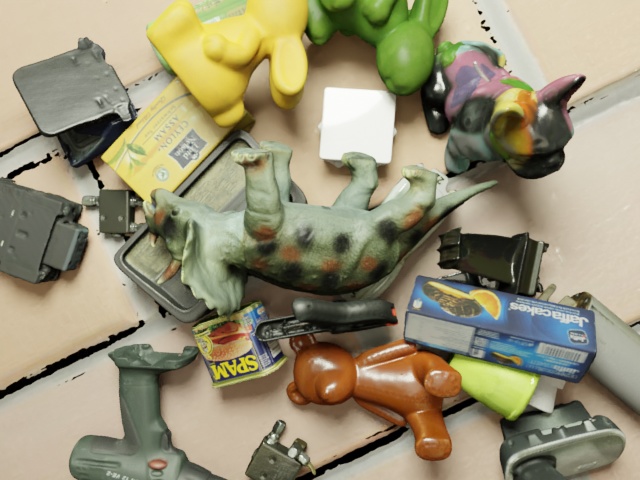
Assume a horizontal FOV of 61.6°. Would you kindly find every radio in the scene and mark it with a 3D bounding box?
[{"bbox_3d":[-0.129,-0.012,0.679,0.131,0.073,0.229,44,93,1],"label":"radio"}]

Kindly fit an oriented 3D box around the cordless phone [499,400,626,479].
[{"bbox_3d":[0.290,0.257,0.610,0.147,0.184,0.088,-15,86,3],"label":"cordless phone"}]

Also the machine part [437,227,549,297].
[{"bbox_3d":[0.201,0.023,0.623,0.139,0.039,0.084,15,96,-18],"label":"machine part"}]

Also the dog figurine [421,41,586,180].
[{"bbox_3d":[0.194,-0.154,0.591,0.108,0.219,0.191,-22,91,0],"label":"dog figurine"}]

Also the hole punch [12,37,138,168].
[{"bbox_3d":[-0.300,-0.168,0.680,0.116,0.092,0.142,-28,70,-16],"label":"hole punch"}]

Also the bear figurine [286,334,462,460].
[{"bbox_3d":[0.055,0.175,0.649,0.196,0.132,0.120,7,102,-3],"label":"bear figurine"}]

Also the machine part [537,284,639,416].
[{"bbox_3d":[0.365,0.145,0.657,0.243,0.079,0.079,39,93,1],"label":"machine part"}]

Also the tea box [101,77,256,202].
[{"bbox_3d":[-0.177,-0.128,0.683,0.098,0.068,0.169,43,92,2],"label":"tea box"}]

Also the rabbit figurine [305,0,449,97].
[{"bbox_3d":[0.076,-0.251,0.637,0.159,0.121,0.170,-36,93,-28],"label":"rabbit figurine"}]

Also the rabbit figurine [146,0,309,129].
[{"bbox_3d":[-0.078,-0.217,0.589,0.173,0.122,0.162,-43,93,-3],"label":"rabbit figurine"}]

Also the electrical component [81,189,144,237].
[{"bbox_3d":[-0.269,-0.035,0.712,0.094,0.021,0.063,2,92,2],"label":"electrical component"}]

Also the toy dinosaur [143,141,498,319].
[{"bbox_3d":[0.003,-0.003,0.597,0.405,0.131,0.192,7,109,-11],"label":"toy dinosaur"}]

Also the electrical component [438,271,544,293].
[{"bbox_3d":[0.209,0.046,0.678,0.119,0.048,0.074,-13,90,1],"label":"electrical component"}]

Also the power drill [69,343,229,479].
[{"bbox_3d":[-0.199,0.241,0.692,0.232,0.086,0.207,5,99,5],"label":"power drill"}]

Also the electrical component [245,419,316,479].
[{"bbox_3d":[-0.053,0.296,0.696,0.078,0.045,0.102,35,92,0],"label":"electrical component"}]

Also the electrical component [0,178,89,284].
[{"bbox_3d":[-0.375,-0.009,0.701,0.134,0.058,0.114,18,94,3],"label":"electrical component"}]

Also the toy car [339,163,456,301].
[{"bbox_3d":[0.091,-0.005,0.678,0.073,0.056,0.201,39,93,2],"label":"toy car"}]

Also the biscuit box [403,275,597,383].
[{"bbox_3d":[0.202,0.099,0.615,0.203,0.063,0.059,11,135,15],"label":"biscuit box"}]
